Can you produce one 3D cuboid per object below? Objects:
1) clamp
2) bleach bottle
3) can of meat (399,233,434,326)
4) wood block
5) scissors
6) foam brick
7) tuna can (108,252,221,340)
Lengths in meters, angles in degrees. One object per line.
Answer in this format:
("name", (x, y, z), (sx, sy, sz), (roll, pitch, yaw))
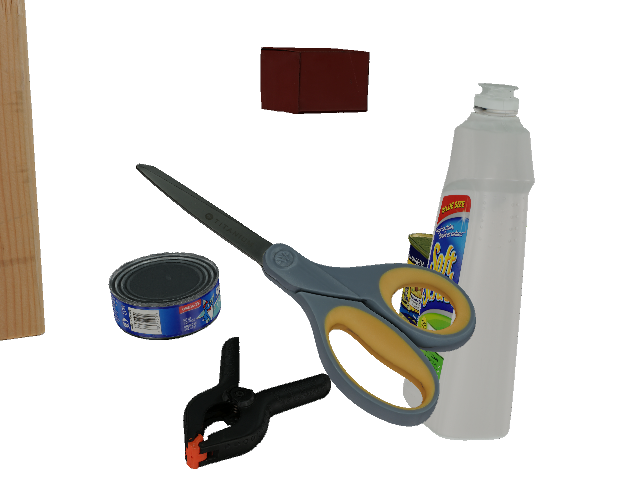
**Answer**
("clamp", (-0.083, 0.152, 1.022), (0.120, 0.039, 0.171), (20, 32, 31))
("bleach bottle", (0.112, 0.012, 0.777), (0.068, 0.251, 0.103), (1, 14, -13))
("can of meat", (0.117, 0.047, 1.040), (0.057, 0.084, 0.102), (4, 15, -15))
("wood block", (-0.219, -0.049, 0.630), (0.090, 0.206, 0.090), (-6, 25, -22))
("scissors", (0.000, 0.009, 0.556), (0.096, 0.202, 0.016), (-30, -24, -28))
("foam brick", (-0.004, -0.133, 0.885), (0.078, 0.051, 0.053), (-7, 16, -39))
("tuna can", (-0.121, 0.043, 0.837), (0.086, 0.034, 0.086), (-2, 26, 1))
